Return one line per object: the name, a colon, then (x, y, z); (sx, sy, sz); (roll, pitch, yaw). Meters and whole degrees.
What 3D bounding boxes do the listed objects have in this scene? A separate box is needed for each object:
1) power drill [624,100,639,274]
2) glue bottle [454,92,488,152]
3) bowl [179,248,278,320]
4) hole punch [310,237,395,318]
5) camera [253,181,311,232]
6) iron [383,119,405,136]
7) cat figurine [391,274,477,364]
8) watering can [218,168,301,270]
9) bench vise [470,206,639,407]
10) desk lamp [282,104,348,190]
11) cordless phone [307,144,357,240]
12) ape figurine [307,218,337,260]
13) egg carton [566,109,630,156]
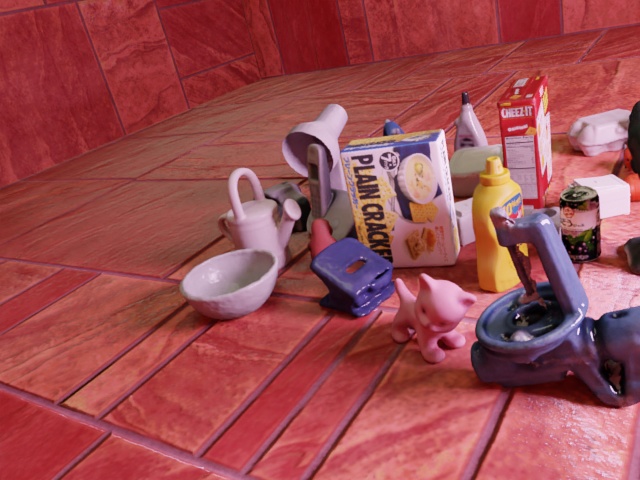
power drill: (0.459, -0.068, 0.783); (0.075, 0.209, 0.230); (-4, 25, 21)
glue bottle: (0.340, -0.253, 1.310); (0.077, 0.173, 0.037); (5, 30, 36)
bowl: (-0.141, 0.082, 0.948); (0.167, 0.075, 0.167); (-12, 24, 5)
hole punch: (0.054, 0.053, 0.884); (0.100, 0.091, 0.109); (10, 33, 43)
camera: (-0.106, -0.062, 1.219); (0.137, 0.101, 0.142); (-29, 28, -31)
iron: (0.178, -0.223, 1.372); (0.118, 0.142, 0.258); (-13, 23, 2)
cat figurine: (0.139, 0.086, 0.729); (0.067, 0.118, 0.127); (-26, 26, -25)
watering can: (-0.115, -0.042, 1.061); (0.172, 0.194, 0.101); (-11, 24, 8)
bench vise: (0.255, 0.059, 0.597); (0.207, 0.220, 0.121); (-9, 24, 10)
desk lamp: (0.022, -0.183, 1.277); (0.117, 0.214, 0.204); (1, 28, 31)
cordless phone: (0.022, -0.089, 1.102); (0.094, 0.185, 0.147); (-27, 27, -27)
ape figurine: (0.009, 0.004, 1.019); (0.077, 0.092, 0.076); (4, 29, 35)
egg carton: (0.623, -0.233, 1.239); (0.150, 0.069, 0.107); (-14, 23, 0)
